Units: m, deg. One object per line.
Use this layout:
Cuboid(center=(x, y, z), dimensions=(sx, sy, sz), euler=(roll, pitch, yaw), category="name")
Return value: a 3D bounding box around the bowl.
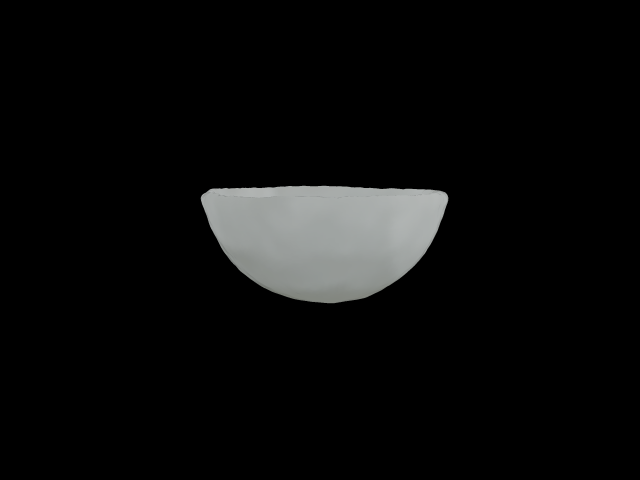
Cuboid(center=(0.004, 0.001, 0.400), dimensions=(0.167, 0.075, 0.167), euler=(0, 7, 0), category="bowl")
